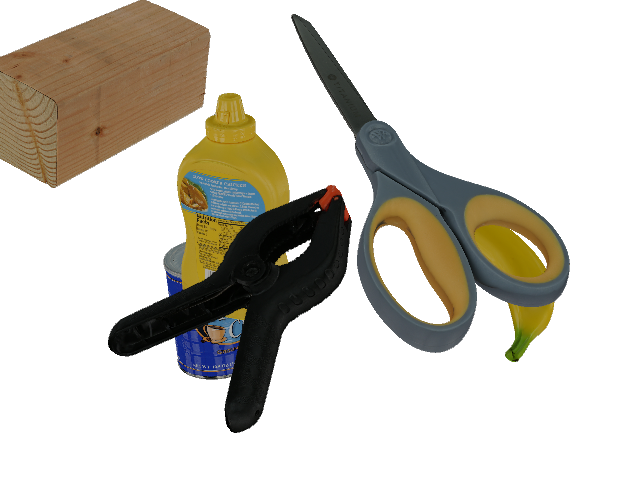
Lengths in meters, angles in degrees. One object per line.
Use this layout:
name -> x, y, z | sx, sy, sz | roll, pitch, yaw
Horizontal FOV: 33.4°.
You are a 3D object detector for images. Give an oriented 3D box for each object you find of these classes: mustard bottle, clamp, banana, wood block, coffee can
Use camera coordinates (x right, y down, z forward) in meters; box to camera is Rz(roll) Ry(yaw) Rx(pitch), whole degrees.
mustard bottle -> -0.073, -0.030, 0.894 | 0.096, 0.192, 0.058 | 12, 29, 23
clamp -> -0.034, 0.037, 0.646 | 0.120, 0.171, 0.039 | 38, -18, 34
banana -> 0.128, 0.012, 0.843 | 0.069, 0.037, 0.198 | -16, 43, -19
wood block -> -0.203, -0.142, 0.991 | 0.090, 0.091, 0.205 | 28, 39, 21
coffee can -> -0.129, 0.080, 1.279 | 0.103, 0.140, 0.103 | -3, 25, 1

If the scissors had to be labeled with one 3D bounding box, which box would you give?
scissors -> 0.046, -0.036, 0.470 | 0.096, 0.202, 0.016 | 0, -41, -11
